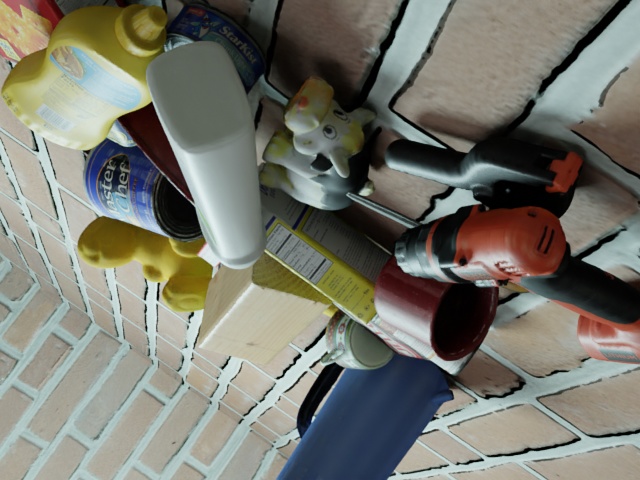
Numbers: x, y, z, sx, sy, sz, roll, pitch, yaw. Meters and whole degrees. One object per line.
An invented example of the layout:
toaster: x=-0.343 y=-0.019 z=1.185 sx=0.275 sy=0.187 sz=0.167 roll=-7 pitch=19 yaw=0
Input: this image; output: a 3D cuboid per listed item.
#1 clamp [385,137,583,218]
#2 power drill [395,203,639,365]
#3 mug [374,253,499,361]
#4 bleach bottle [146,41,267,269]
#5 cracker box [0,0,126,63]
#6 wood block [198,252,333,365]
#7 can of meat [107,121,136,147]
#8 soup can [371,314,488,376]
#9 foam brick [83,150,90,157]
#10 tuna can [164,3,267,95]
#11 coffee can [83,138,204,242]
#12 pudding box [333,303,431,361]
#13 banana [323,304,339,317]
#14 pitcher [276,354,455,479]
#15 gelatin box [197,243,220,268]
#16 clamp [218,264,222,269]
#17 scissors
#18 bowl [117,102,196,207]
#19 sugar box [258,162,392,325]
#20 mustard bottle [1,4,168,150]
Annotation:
clamp: x=0.134 y=-0.035 z=0.776 sx=0.120 sy=0.039 sz=0.172 roll=32 pitch=168 yaw=-29
power drill: x=0.164 y=0.034 z=0.797 sx=0.187 sy=0.057 sz=0.185 roll=25 pitch=169 yaw=-21
mug: x=0.112 y=0.056 z=0.992 sx=0.082 sy=0.093 sz=0.117 roll=25 pitch=-174 yaw=43
bleach bottle: x=-0.085 y=-0.051 z=0.901 sx=0.251 sy=0.068 sz=0.102 roll=86 pitch=162 yaw=-63
cracker box: x=-0.262 y=-0.228 z=0.938 sx=0.164 sy=0.072 sz=0.213 roll=24 pitch=160 yaw=29
wood block: x=-0.059 y=0.057 z=1.172 sx=0.090 sy=0.090 sz=0.206 roll=17 pitch=151 yaw=-15
can of meat: x=-0.228 y=-0.150 z=1.114 sx=0.102 sy=0.057 sz=0.084 roll=28 pitch=165 yaw=22
soup can: x=0.112 y=0.082 z=1.078 sx=0.102 sy=0.068 sz=0.068 roll=34 pitch=163 yaw=2
foam brick: x=-0.236 y=-0.095 z=1.281 sx=0.051 sy=0.053 sz=0.078 roll=26 pitch=161 yaw=29
tuna can: x=-0.088 y=-0.153 z=0.878 sx=0.086 sy=0.033 sz=0.086 roll=31 pitch=163 yaw=11
coffee can: x=-0.184 y=-0.062 z=1.187 sx=0.141 sy=0.102 sz=0.102 roll=17 pitch=156 yaw=45
pudding box: x=0.080 y=0.090 z=1.209 sx=0.113 sy=0.039 sz=0.090 roll=42 pitch=162 yaw=-21
banana: x=-0.038 y=0.034 z=1.262 sx=0.070 sy=0.037 sz=0.197 roll=44 pitch=178 yaw=43
pitcher: x=0.042 y=0.242 z=1.338 sx=0.145 sy=0.242 sz=0.149 roll=38 pitch=157 yaw=-1
gelatin box: x=-0.104 y=-0.010 z=1.225 sx=0.030 sy=0.073 sz=0.089 roll=36 pitch=163 yaw=-4
clamp: x=-0.117 y=0.072 z=1.406 sx=0.036 sy=0.164 sz=0.210 roll=-3 pitch=173 yaw=-8
scissors: x=0.111 y=0.007 z=0.900 sx=0.201 sy=0.016 sz=0.096 roll=23 pitch=170 yaw=0
bowl: x=-0.131 y=-0.095 z=1.024 sx=0.162 sy=0.055 sz=0.162 roll=49 pitch=-176 yaw=-5
sugar box: x=-0.007 y=0.001 z=1.049 sx=0.176 sy=0.048 sz=0.093 roll=34 pitch=-156 yaw=-2
mustard bottle: x=-0.182 y=-0.142 z=0.879 sx=0.096 sy=0.058 sz=0.192 roll=35 pitch=144 yaw=-25
